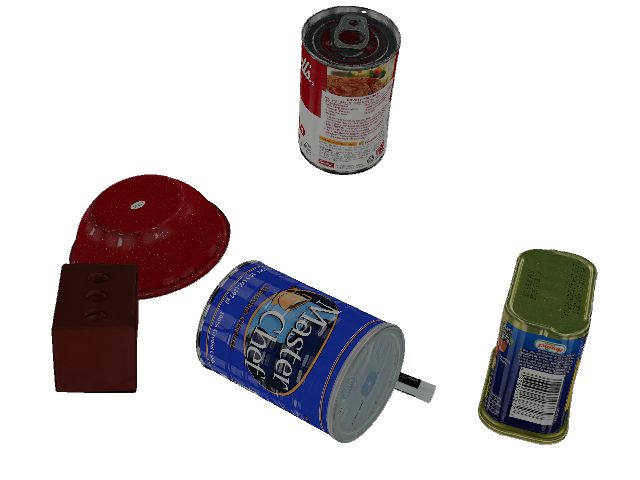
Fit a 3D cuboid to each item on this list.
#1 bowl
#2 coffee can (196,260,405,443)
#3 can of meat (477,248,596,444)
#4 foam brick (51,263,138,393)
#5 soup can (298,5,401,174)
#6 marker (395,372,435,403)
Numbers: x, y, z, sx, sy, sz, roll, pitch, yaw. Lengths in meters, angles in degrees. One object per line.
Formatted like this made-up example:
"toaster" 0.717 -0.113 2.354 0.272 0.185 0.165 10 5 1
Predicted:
"bowl" -0.171 -0.015 1.037 0.162 0.055 0.162 -6 40 5
"coffee can" -0.016 0.089 0.877 0.140 0.103 0.102 24 12 28
"can of meat" 0.140 0.064 0.681 0.057 0.084 0.102 13 31 11
"foam brick" -0.146 0.057 0.700 0.053 0.051 0.078 0 31 -9
"soup can" 0.019 -0.105 0.758 0.068 0.068 0.102 0 -41 -3
"marker" 0.057 0.134 1.080 0.121 0.020 0.020 21 4 12
